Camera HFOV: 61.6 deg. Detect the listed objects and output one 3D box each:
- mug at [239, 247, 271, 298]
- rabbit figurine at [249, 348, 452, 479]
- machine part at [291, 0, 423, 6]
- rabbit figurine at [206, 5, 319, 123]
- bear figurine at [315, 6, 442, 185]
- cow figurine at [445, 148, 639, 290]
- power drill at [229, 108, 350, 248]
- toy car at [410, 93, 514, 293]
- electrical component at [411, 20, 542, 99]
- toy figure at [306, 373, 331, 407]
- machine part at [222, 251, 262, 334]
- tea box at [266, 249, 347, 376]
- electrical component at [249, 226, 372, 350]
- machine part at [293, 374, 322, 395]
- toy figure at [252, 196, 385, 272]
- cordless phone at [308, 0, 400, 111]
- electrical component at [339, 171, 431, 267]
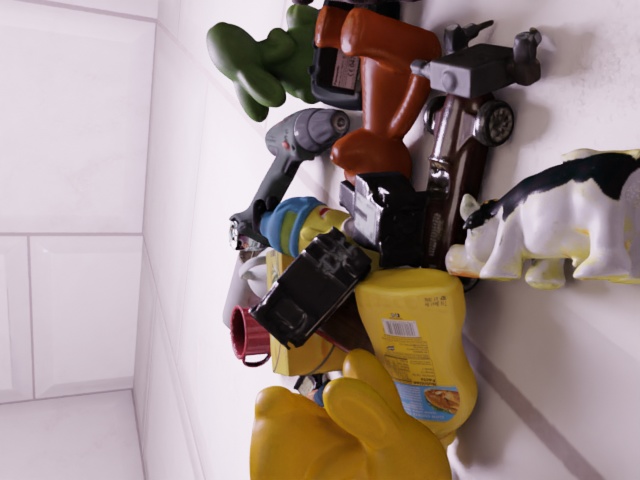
[{"bbox_3d":[-0.065,0.038,0.836,0.107,0.109,0.081,-40,50,43],"label":"mug"},{"bbox_3d":[0.031,0.183,0.484,0.122,0.173,0.162,-28,-61,-70],"label":"rabbit figurine"},{"bbox_3d":[0.038,-0.272,0.527,0.180,0.179,0.056,-125,28,-50],"label":"machine part"},{"bbox_3d":[-0.083,-0.255,0.785,0.121,0.170,0.159,160,109,-64],"label":"rabbit figurine"},{"bbox_3d":[0.049,-0.129,0.566,0.120,0.132,0.195,-125,48,-57],"label":"bear figurine"},{"bbox_3d":[0.157,-0.013,0.399,0.167,0.068,0.098,-7,78,60],"label":"cow figurine"},{"bbox_3d":[-0.051,-0.094,0.772,0.207,0.086,0.232,-69,23,5],"label":"power drill"},{"bbox_3d":[0.119,-0.043,0.502,0.089,0.053,0.202,35,120,56],"label":"toy car"},{"bbox_3d":[0.134,-0.154,0.451,0.102,0.078,0.045,-133,30,-54],"label":"electrical component"},{"bbox_3d":[0.001,0.243,0.745,0.154,0.064,0.058,114,174,-46],"label":"toy figure"},{"bbox_3d":[-0.130,0.092,0.999,0.079,0.079,0.243,-116,34,-42],"label":"machine part"},{"bbox_3d":[-0.016,0.094,0.734,0.068,0.098,0.169,163,103,-64],"label":"tea box"},{"bbox_3d":[-0.005,0.050,0.539,0.058,0.115,0.134,44,175,8],"label":"electrical component"},{"bbox_3d":[-0.027,0.187,0.830,0.084,0.039,0.139,106,150,-47],"label":"machine part"},{"bbox_3d":[0.001,-0.003,0.658,0.180,0.082,0.089,16,134,28],"label":"toy figure"},{"bbox_3d":[0.023,-0.244,0.687,0.184,0.089,0.146,-132,50,-69],"label":"cordless phone"},{"bbox_3d":[0.059,-0.027,0.525,0.119,0.048,0.074,-132,40,-66],"label":"electrical component"}]
